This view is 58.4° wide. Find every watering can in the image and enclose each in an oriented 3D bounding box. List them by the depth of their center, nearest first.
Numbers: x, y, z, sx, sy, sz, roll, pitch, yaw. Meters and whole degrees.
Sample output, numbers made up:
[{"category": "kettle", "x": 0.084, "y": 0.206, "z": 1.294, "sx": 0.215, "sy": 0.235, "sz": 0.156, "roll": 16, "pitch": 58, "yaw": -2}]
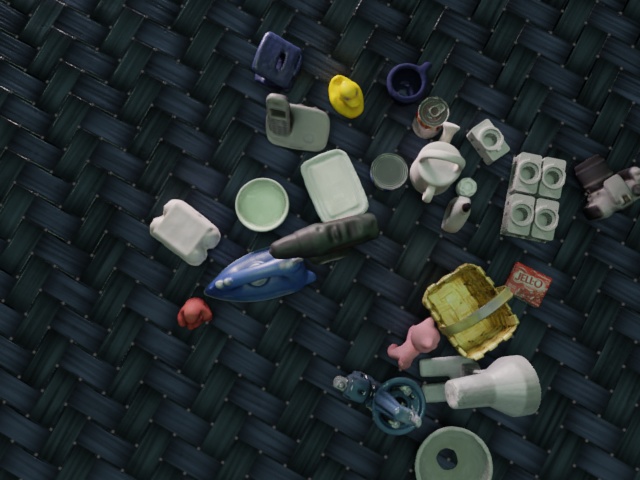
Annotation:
[{"category": "watering can", "x": 0.258, "y": -0.170, "z": 1.248, "sx": 0.101, "sy": 0.194, "sz": 0.173, "roll": -4, "pitch": 84, "yaw": 0}]

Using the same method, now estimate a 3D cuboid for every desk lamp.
[{"category": "desk lamp", "x": 0.324, "y": 0.304, "z": 1.189, "sx": 0.203, "sy": 0.213, "sz": 0.118, "roll": -5, "pitch": 84, "yaw": 0}]

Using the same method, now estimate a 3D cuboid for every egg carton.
[{"category": "egg carton", "x": -0.304, "y": -0.018, "z": 1.300, "sx": 0.150, "sy": 0.069, "sz": 0.107, "roll": 36, "pitch": 86, "yaw": 4}]

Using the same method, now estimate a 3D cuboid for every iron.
[{"category": "iron", "x": -0.143, "y": 0.079, "z": 1.253, "sx": 0.258, "sy": 0.141, "sz": 0.119, "roll": -18, "pitch": 84, "yaw": -1}]

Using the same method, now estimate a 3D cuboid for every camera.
[{"category": "camera", "x": 0.652, "y": -0.131, "z": 1.288, "sx": 0.143, "sy": 0.101, "sz": 0.137, "roll": -30, "pitch": 85, "yaw": -2}]

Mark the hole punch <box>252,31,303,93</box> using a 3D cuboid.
[{"category": "hole punch", "x": -0.096, "y": -0.413, "z": 1.328, "sx": 0.101, "sy": 0.091, "sz": 0.109, "roll": 20, "pitch": 85, "yaw": 3}]

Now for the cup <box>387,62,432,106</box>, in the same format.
[{"category": "cup", "x": 0.205, "y": -0.356, "z": 1.317, "sx": 0.118, "sy": 0.095, "sz": 0.091, "roll": -42, "pitch": 85, "yaw": -3}]

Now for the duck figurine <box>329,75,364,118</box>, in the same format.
[{"category": "duck figurine", "x": 0.062, "y": -0.340, "z": 1.322, "sx": 0.077, "sy": 0.086, "sz": 0.104, "roll": -30, "pitch": 85, "yaw": -2}]

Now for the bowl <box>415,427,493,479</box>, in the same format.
[{"category": "bowl", "x": 0.283, "y": 0.483, "z": 1.241, "sx": 0.167, "sy": 0.075, "sz": 0.167, "roll": 0, "pitch": 84, "yaw": 1}]

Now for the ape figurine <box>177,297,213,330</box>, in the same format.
[{"category": "ape figurine", "x": -0.279, "y": 0.165, "z": 1.270, "sx": 0.078, "sy": 0.092, "sz": 0.076, "roll": 7, "pitch": 84, "yaw": 1}]

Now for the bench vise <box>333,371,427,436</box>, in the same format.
[{"category": "bench vise", "x": 0.128, "y": 0.345, "z": 1.183, "sx": 0.207, "sy": 0.220, "sz": 0.121, "roll": 2, "pitch": 84, "yaw": 1}]

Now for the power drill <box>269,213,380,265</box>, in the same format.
[{"category": "power drill", "x": 0.011, "y": 0.004, "z": 1.225, "sx": 0.229, "sy": 0.208, "sz": 0.075, "roll": -17, "pitch": 84, "yaw": -1}]

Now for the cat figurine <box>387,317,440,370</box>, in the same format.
[{"category": "cat figurine", "x": 0.211, "y": 0.228, "z": 1.246, "sx": 0.128, "sy": 0.118, "sz": 0.067, "roll": -45, "pitch": 85, "yaw": -4}]

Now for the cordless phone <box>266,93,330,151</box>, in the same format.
[{"category": "cordless phone", "x": -0.051, "y": -0.266, "z": 1.265, "sx": 0.147, "sy": 0.185, "sz": 0.094, "roll": 7, "pitch": 84, "yaw": 2}]

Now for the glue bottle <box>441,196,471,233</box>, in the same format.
[{"category": "glue bottle", "x": 0.304, "y": -0.062, "z": 1.247, "sx": 0.037, "sy": 0.173, "sz": 0.078, "roll": 15, "pitch": 84, "yaw": 3}]
